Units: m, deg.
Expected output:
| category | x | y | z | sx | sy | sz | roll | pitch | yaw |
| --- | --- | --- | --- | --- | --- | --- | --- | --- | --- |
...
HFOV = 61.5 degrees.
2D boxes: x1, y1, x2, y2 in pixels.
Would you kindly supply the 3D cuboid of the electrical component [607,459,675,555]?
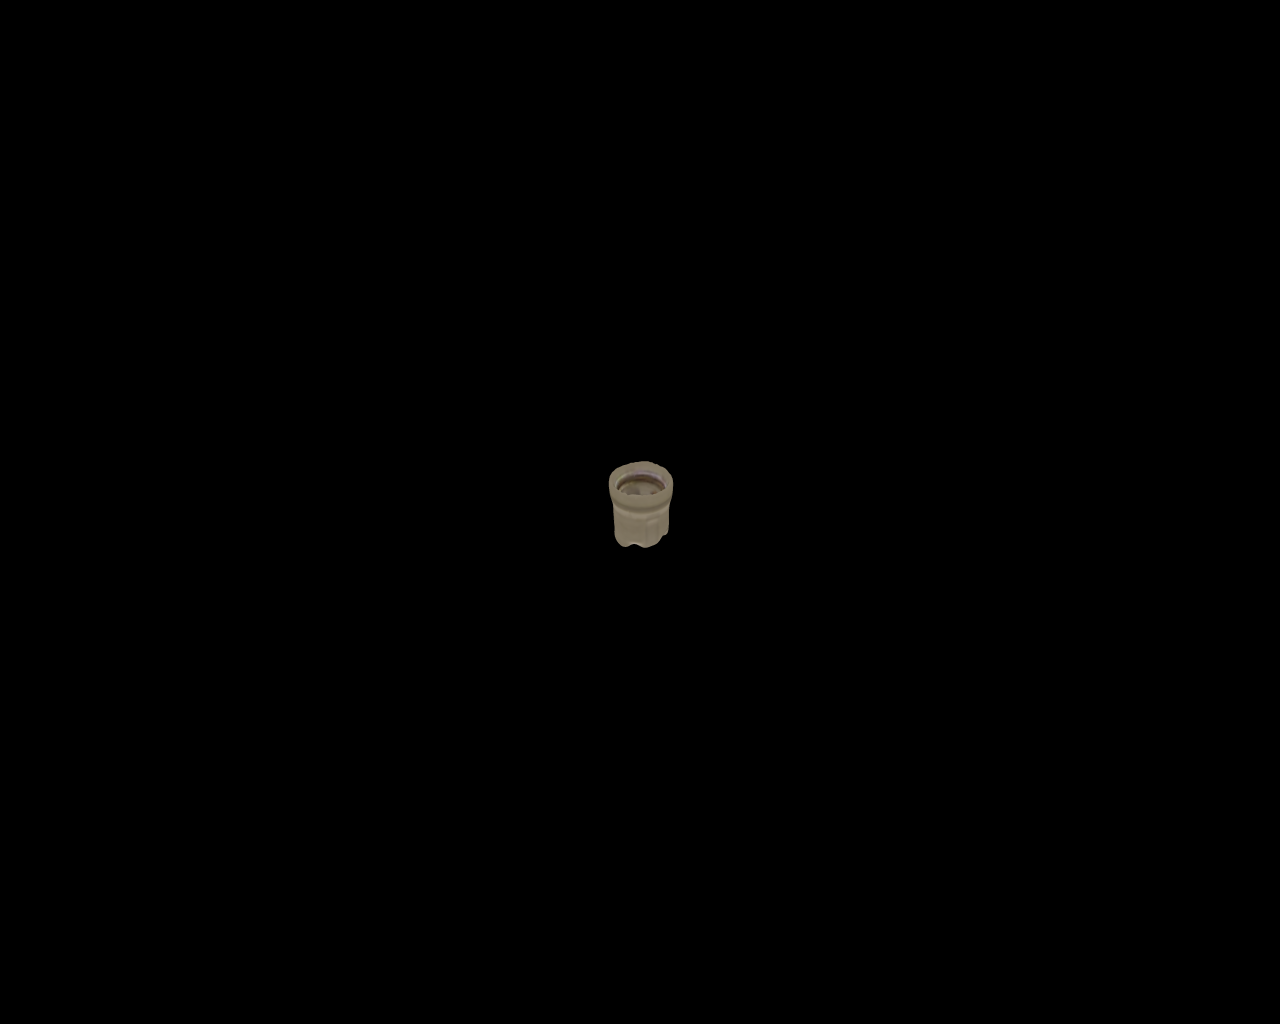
| category | x | y | z | sx | sy | sz | roll | pitch | yaw |
| --- | --- | --- | --- | --- | --- | --- | --- | --- | --- |
| electrical component | 0.001 | -0.003 | 0.650 | 0.040 | 0.046 | 0.040 | 0 | 37 | 0 |
